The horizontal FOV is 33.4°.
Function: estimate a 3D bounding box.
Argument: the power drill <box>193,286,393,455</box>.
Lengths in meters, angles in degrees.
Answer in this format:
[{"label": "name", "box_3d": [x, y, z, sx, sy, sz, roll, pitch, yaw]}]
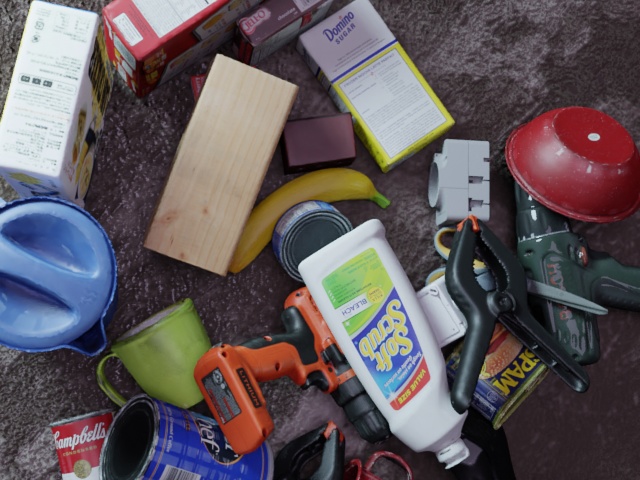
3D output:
[{"label": "power drill", "box_3d": [-0.023, 0.148, 1.079, 0.187, 0.057, 0.184, -18, 72, -47]}]

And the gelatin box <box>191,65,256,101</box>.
[{"label": "gelatin box", "box_3d": [-0.097, -0.140, 1.166, 0.073, 0.030, 0.089, -12, 84, -9]}]

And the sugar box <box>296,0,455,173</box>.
[{"label": "sugar box", "box_3d": [0.060, -0.173, 1.184, 0.093, 0.048, 0.176, -33, 84, -11]}]

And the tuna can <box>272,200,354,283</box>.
[{"label": "tuna can", "box_3d": [-0.007, 0.001, 1.137, 0.086, 0.034, 0.086, -10, 117, -20]}]

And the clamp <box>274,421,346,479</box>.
[{"label": "clamp", "box_3d": [-0.024, 0.267, 1.093, 0.120, 0.039, 0.171, 35, 77, 36]}]

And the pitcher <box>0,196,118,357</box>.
[{"label": "pitcher", "box_3d": [-0.259, 0.035, 1.013, 0.145, 0.243, 0.149, 6, 82, -7]}]

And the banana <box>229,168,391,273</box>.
[{"label": "banana", "box_3d": [-0.021, -0.032, 1.158, 0.197, 0.037, 0.069, -23, 87, -10]}]

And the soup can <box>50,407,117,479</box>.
[{"label": "soup can", "box_3d": [-0.229, 0.227, 1.081, 0.068, 0.068, 0.102, -13, 85, -9]}]

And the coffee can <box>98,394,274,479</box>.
[{"label": "coffee can", "box_3d": [-0.131, 0.221, 1.050, 0.140, 0.103, 0.103, 26, 79, -32]}]

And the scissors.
[{"label": "scissors", "box_3d": [0.198, 0.059, 1.146, 0.202, 0.016, 0.096, 36, 95, 23]}]

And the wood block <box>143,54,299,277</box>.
[{"label": "wood block", "box_3d": [-0.104, -0.078, 1.101, 0.090, 0.091, 0.206, 21, 92, -12]}]

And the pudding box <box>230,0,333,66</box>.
[{"label": "pudding box", "box_3d": [-0.041, -0.238, 1.156, 0.113, 0.090, 0.039, -33, 90, -11]}]

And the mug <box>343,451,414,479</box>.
[{"label": "mug", "box_3d": [0.056, 0.276, 1.103, 0.081, 0.093, 0.117, 31, 74, -8]}]

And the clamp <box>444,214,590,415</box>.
[{"label": "clamp", "box_3d": [0.173, 0.076, 1.087, 0.164, 0.036, 0.210, -12, 71, -30]}]

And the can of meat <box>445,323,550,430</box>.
[{"label": "can of meat", "box_3d": [0.188, 0.136, 1.136, 0.084, 0.057, 0.102, 39, 61, 20]}]

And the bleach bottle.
[{"label": "bleach bottle", "box_3d": [0.081, 0.110, 1.079, 0.102, 0.068, 0.251, -32, 82, 3]}]

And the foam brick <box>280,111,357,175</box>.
[{"label": "foam brick", "box_3d": [-0.003, -0.104, 1.162, 0.078, 0.053, 0.051, -9, 84, -7]}]

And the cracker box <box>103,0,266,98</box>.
[{"label": "cracker box", "box_3d": [-0.121, -0.249, 1.109, 0.213, 0.164, 0.072, -37, 91, -10]}]

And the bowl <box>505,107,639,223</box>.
[{"label": "bowl", "box_3d": [0.286, -0.094, 1.156, 0.162, 0.055, 0.162, 8, 47, -9]}]
